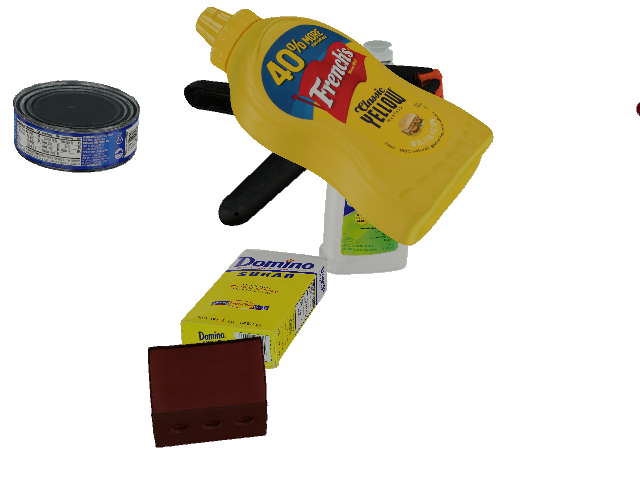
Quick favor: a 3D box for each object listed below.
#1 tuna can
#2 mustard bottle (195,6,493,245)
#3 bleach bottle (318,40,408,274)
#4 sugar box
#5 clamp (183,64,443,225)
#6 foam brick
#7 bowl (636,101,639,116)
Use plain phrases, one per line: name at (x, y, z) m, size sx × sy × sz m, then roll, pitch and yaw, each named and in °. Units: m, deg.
tuna can at (-0.169, -0.080, 0.741) m, size 0.086 × 0.034 × 0.086 m, roll 7°, pitch 29°, yaw -4°
mustard bottle at (0.004, -0.084, 0.650) m, size 0.192 × 0.096 × 0.058 m, roll 35°, pitch -35°, yaw 10°
bleach bottle at (0.050, -0.089, 1.154) m, size 0.102 × 0.251 × 0.068 m, roll -3°, pitch 25°, yaw -7°
sugar box at (-0.060, 0.062, 1.039) m, size 0.093 × 0.048 × 0.176 m, roll 6°, pitch 26°, yaw 14°
clamp at (-0.001, -0.089, 0.848) m, size 0.210 × 0.164 × 0.036 m, roll -11°, pitch -42°, yaw 0°
foam brick at (-0.076, 0.103, 0.722) m, size 0.078 × 0.051 × 0.053 m, roll -5°, pitch -36°, yaw -8°
bowl at (0.370, -0.095, 0.970) m, size 0.162 × 0.055 × 0.162 m, roll -4°, pitch 23°, yaw 1°
